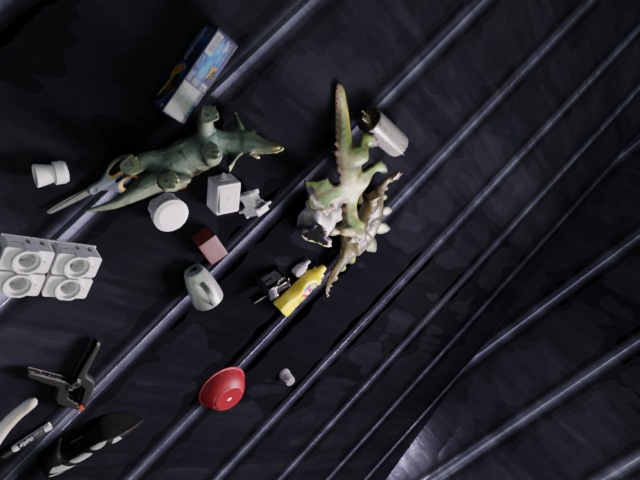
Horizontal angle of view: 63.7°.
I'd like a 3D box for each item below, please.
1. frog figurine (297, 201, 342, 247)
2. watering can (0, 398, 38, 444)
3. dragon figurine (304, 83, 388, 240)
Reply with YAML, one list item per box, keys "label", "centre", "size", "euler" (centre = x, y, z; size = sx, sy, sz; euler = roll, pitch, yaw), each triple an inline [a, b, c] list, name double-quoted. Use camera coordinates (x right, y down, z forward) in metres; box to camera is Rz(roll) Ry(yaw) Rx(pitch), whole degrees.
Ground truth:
- label: "frog figurine"
  centre: [0.004, -0.074, 1.472]
  size: [0.122, 0.163, 0.135]
  euler: [-7, -38, 33]
- label: "watering can"
  centre: [-0.786, 0.493, 1.131]
  size: [0.351, 0.219, 0.105]
  euler: [-22, 43, -30]
- label: "dragon figurine"
  centre: [0.051, -0.177, 1.362]
  size: [0.122, 0.403, 0.247]
  euler: [7, 43, 44]
